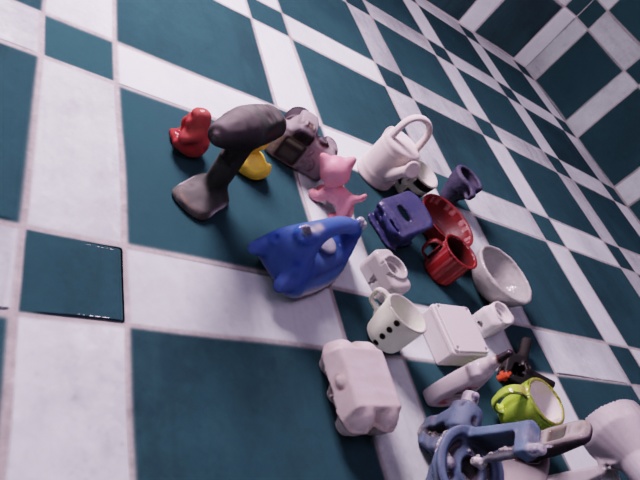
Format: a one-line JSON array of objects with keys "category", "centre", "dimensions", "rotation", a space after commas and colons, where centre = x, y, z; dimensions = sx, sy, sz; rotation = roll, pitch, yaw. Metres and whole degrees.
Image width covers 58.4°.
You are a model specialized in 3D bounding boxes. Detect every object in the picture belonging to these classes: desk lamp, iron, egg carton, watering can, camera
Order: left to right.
[{"category": "camera", "centre": [-0.030, -0.221, 1.204], "dimensions": [0.143, 0.100, 0.137], "rotation": [29, 37, -21]}, {"category": "iron", "centre": [0.009, 0.003, 0.972], "dimensions": [0.259, 0.141, 0.118], "rotation": [-15, 65, -52]}, {"category": "egg carton", "centre": [0.057, 0.220, 0.858], "dimensions": [0.108, 0.069, 0.150], "rotation": [13, 45, -37]}, {"category": "watering can", "centre": [0.186, -0.206, 1.326], "dimensions": [0.101, 0.193, 0.172], "rotation": [-1, 54, -46]}, {"category": "desk lamp", "centre": [0.499, 0.408, 0.984], "dimensions": [0.118, 0.213, 0.203], "rotation": [24, 39, -26]}]

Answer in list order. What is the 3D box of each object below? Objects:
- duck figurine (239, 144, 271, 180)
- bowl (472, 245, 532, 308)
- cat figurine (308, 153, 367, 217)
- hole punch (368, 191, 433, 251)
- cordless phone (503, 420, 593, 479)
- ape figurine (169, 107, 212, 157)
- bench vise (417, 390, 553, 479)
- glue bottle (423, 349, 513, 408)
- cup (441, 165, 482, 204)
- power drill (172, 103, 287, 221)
[{"category": "duck figurine", "centre": [-0.123, -0.172, 1.071], "dimensions": [0.104, 0.086, 0.078], "rotation": [49, 35, 7]}, {"category": "bowl", "centre": [0.412, 0.097, 1.344], "dimensions": [0.168, 0.074, 0.167], "rotation": [27, 38, -23]}, {"category": "cat figurine", "centre": [0.039, -0.114, 1.147], "dimensions": [0.128, 0.117, 0.067], "rotation": [48, 34, 6]}, {"category": "hole punch", "centre": [0.175, -0.044, 1.236], "dimensions": [0.101, 0.091, 0.108], "rotation": [-7, 59, -49]}, {"category": "cordless phone", "centre": [0.341, 0.352, 0.907], "dimensions": [0.094, 0.184, 0.148], "rotation": [46, 34, 3]}, {"category": "ape figurine", "centre": [-0.218, -0.193, 0.990], "dimensions": [0.076, 0.092, 0.078], "rotation": [40, 35, -6]}, {"category": "bench vise", "centre": [0.222, 0.287, 0.823], "dimensions": [0.122, 0.219, 0.207], "rotation": [26, 38, -24]}, {"category": "glue bottle", "centre": [0.254, 0.228, 0.959], "dimensions": [0.078, 0.173, 0.037], "rotation": [8, 48, -41]}, {"category": "cup", "centre": [0.371, -0.130, 1.523], "dimensions": [0.092, 0.094, 0.117], "rotation": [26, 38, -25]}, {"category": "power drill", "centre": [-0.143, -0.130, 0.897], "dimensions": [0.075, 0.208, 0.230], "rotation": [43, 34, -1]}]
